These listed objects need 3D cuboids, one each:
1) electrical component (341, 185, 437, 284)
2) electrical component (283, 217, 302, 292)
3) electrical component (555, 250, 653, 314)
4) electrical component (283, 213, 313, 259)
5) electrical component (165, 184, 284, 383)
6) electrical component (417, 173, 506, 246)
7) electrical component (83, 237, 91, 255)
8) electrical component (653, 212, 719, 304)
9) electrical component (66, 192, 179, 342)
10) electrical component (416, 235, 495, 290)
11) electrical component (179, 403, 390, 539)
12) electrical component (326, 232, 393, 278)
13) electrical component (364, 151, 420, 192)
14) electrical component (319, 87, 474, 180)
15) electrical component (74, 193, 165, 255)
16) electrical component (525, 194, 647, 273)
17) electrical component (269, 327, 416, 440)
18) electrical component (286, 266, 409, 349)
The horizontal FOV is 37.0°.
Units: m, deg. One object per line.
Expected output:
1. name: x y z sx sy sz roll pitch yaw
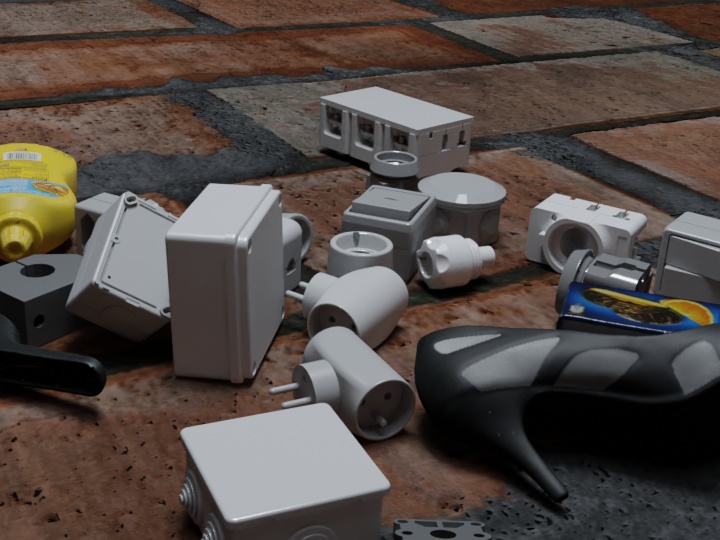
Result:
1. electrical component: 0.027 -0.038 0.924 0.062 0.061 0.096 11 25 16
2. electrical component: -0.096 -0.020 0.869 0.095 0.059 0.054 14 26 23
3. electrical component: 0.186 0.017 0.827 0.057 0.058 0.078 18 28 23
4. electrical component: -0.079 -0.033 0.926 0.065 0.044 0.044 18 27 40
5. electrical component: -0.092 0.006 0.751 0.056 0.108 0.108 4 24 8
6. electrical component: 0.092 -0.055 0.984 0.080 0.051 0.080 3 24 -1
7. electrical component: -0.171 -0.003 0.840 0.081 0.043 0.043 14 26 23
8. electrical component: 0.294 -0.001 0.875 0.096 0.061 0.061 19 28 31
9. electrical component: -0.162 -0.005 0.769 0.062 0.061 0.096 28 53 -25
10. electrical component: 0.081 -0.008 0.885 0.062 0.043 0.043 -7 26 -26
11. electrical component: -0.042 0.120 0.575 0.100 0.048 0.100 -8 26 -23
12. electrical component: 0.000 0.000 0.852 0.055 0.047 0.055 3 24 -1
13. electrical component: 0.032 -0.081 1.029 0.066 0.055 0.048 -11 27 -29
14. electrical component: 0.037 -0.148 1.171 0.089 0.061 0.150 -19 32 -40
15. electrical component: -0.191 -0.038 0.912 0.066 0.047 0.077 15 26 24
16. electrical component: 0.195 -0.027 0.934 0.089 0.050 0.056 17 27 26
17. electrical component: -0.018 0.075 0.686 0.079 0.043 0.077 -10 27 -26
18. electrical component: -0.016 0.025 0.794 0.079 0.043 0.077 18 28 24
